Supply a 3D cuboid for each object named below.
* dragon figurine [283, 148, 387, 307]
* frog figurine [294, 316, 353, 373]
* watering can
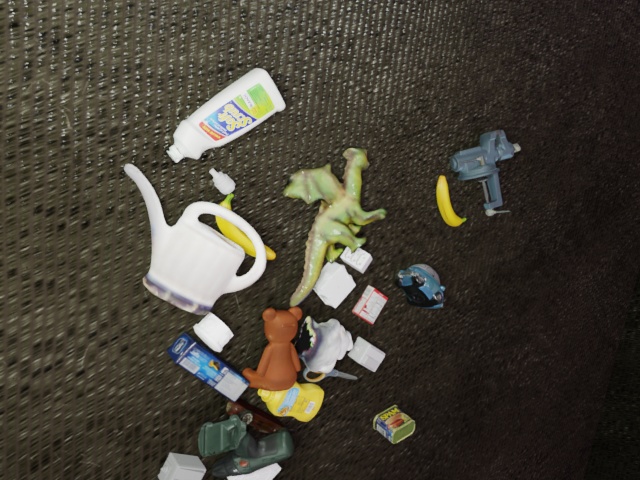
[{"bbox_3d":[0.004,-0.062,1.231,0.415,0.122,0.240,-48,109,-18],"label":"dragon figurine"},{"bbox_3d":[0.026,0.273,1.321,0.158,0.122,0.139,19,74,-28],"label":"frog figurine"},{"bbox_3d":[-0.275,0.015,1.028,0.344,0.105,0.225,32,88,-24],"label":"watering can"}]
